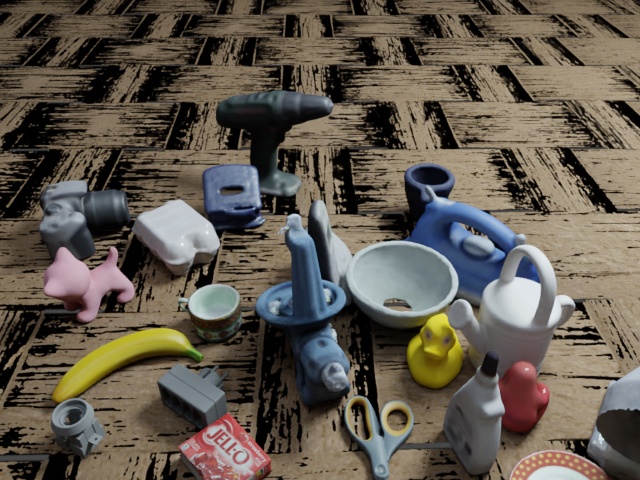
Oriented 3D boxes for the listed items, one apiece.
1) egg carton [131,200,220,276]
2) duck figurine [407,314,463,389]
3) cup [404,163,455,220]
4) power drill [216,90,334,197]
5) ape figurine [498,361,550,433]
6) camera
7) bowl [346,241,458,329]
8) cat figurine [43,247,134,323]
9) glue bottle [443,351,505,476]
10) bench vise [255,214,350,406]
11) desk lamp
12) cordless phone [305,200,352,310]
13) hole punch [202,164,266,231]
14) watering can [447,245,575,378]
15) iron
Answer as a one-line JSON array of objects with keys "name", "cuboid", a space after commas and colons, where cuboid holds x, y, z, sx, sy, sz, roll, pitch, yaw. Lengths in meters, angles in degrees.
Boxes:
[{"name": "egg carton", "cuboid": [-0.244, -0.007, 0.974, 0.107, 0.069, 0.149, -30, 47, -33]}, {"name": "duck figurine", "cuboid": [0.161, 0.138, 0.784, 0.077, 0.086, 0.105, 13, 40, 15]}, {"name": "cup", "cuboid": [0.194, -0.073, 1.047, 0.091, 0.095, 0.118, 9, 39, 10]}, {"name": "power drill", "cuboid": [-0.085, -0.191, 1.100, 0.229, 0.208, 0.076, 11, 39, 13]}, {"name": "ape figurine", "cuboid": [0.249, 0.188, 0.716, 0.077, 0.092, 0.076, 15, 40, 17]}, {"name": "camera", "cuboid": [-0.407, -0.047, 0.997, 0.137, 0.101, 0.143, -10, 39, -13]}, {"name": "bowl", "cuboid": [0.121, 0.079, 0.868, 0.167, 0.075, 0.167, 1, 38, 0]}, {"name": "cat figurine", "cuboid": [-0.351, 0.057, 0.851, 0.067, 0.118, 0.128, 30, 46, 32]}, {"name": "glue bottle", "cuboid": [0.180, 0.188, 0.649, 0.037, 0.173, 0.078, -11, 39, -14]}, {"name": "bench vise", "cuboid": [-0.003, 0.087, 0.737, 0.122, 0.220, 0.206, -25, 45, -29]}, {"name": "desk lamp", "cuboid": [0.371, 0.182, 0.627, 0.117, 0.214, 0.204, 21, 42, 24]}, {"name": "cordless phone", "cuboid": [0.008, 0.003, 0.872, 0.094, 0.185, 0.147, 1, 38, 0]}, {"name": "hole punch", "cuboid": [-0.158, -0.079, 1.051, 0.109, 0.091, 0.101, -6, 39, -9]}, {"name": "watering can", "cuboid": [0.255, 0.096, 0.751, 0.173, 0.194, 0.100, -24, 44, -28]}, {"name": "iron", "cuboid": [0.254, 0.015, 0.898, 0.257, 0.141, 0.119, 27, 45, 30]}]
